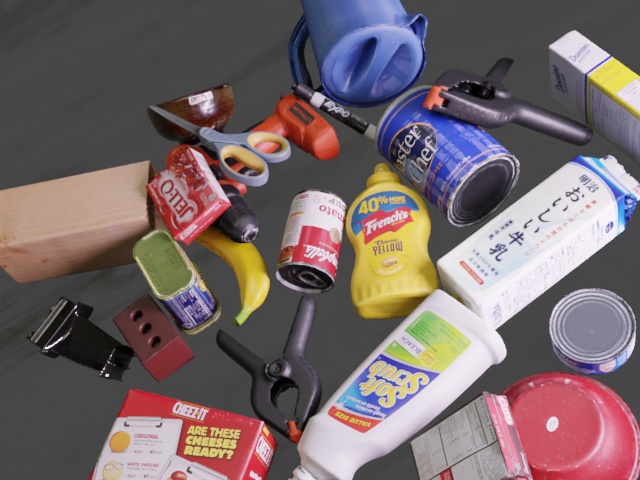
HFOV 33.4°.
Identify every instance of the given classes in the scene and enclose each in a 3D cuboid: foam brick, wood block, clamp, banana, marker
[{"bbox_3d":[-0.190,0.112,1.218,0.053,0.051,0.078,-37,56,-8],"label":"foam brick"},{"bbox_3d":[-0.291,-0.019,1.310,0.206,0.090,0.091,-11,56,11],"label":"wood block"},{"bbox_3d":[-0.053,0.146,1.165,0.120,0.039,0.171,-20,51,16],"label":"clamp"},{"bbox_3d":[0.196,-0.167,1.227,0.209,0.036,0.165,1,39,-34],"label":"clamp"},{"bbox_3d":[-0.109,0.019,1.252,0.069,0.037,0.198,-17,44,-22],"label":"banana"},{"bbox_3d":[0.018,-0.159,1.310,0.121,0.020,0.020,30,67,-6],"label":"marker"}]

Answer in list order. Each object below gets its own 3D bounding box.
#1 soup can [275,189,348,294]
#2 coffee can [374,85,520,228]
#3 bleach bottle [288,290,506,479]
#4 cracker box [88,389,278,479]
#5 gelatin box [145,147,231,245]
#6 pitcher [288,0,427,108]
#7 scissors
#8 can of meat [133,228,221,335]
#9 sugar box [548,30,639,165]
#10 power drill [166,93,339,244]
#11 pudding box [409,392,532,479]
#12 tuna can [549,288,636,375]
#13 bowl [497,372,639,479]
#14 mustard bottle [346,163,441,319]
[{"bbox_3d":[-0.008,0.002,1.224,0.069,0.068,0.102,2,59,18],"label":"soup can"},{"bbox_3d":[0.143,-0.096,1.219,0.102,0.102,0.140,-36,56,-8],"label":"coffee can"},{"bbox_3d":[0.071,0.170,1.097,0.250,0.068,0.103,-45,57,-10],"label":"bleach bottle"},{"bbox_3d":[-0.157,0.276,1.092,0.164,0.072,0.213,10,61,21],"label":"cracker box"},{"bbox_3d":[-0.152,-0.051,1.228,0.073,0.030,0.089,-40,58,13],"label":"gelatin box"},{"bbox_3d":[0.031,-0.289,1.370,0.149,0.145,0.243,-7,50,-12],"label":"pitcher"},{"bbox_3d":[-0.114,-0.128,1.271,0.096,0.016,0.202,-27,50,-26],"label":"scissors"},{"bbox_3d":[-0.167,0.047,1.233,0.057,0.084,0.102,-33,55,-5],"label":"can of meat"},{"bbox_3d":[0.333,-0.155,1.205,0.048,0.093,0.176,-34,56,-9],"label":"sugar box"},{"bbox_3d":[-0.073,-0.089,1.287,0.187,0.057,0.185,-31,50,-16],"label":"power drill"},{"bbox_3d":[0.143,0.212,1.027,0.114,0.039,0.090,-40,46,34],"label":"pudding box"},{"bbox_3d":[0.280,0.095,1.097,0.086,0.033,0.086,-8,57,12],"label":"tuna can"},{"bbox_3d":[0.230,0.191,1.038,0.162,0.055,0.162,-8,56,12],"label":"bowl"},{"bbox_3d":[0.079,-0.007,1.209,0.096,0.058,0.191,-11,55,11],"label":"mustard bottle"}]
